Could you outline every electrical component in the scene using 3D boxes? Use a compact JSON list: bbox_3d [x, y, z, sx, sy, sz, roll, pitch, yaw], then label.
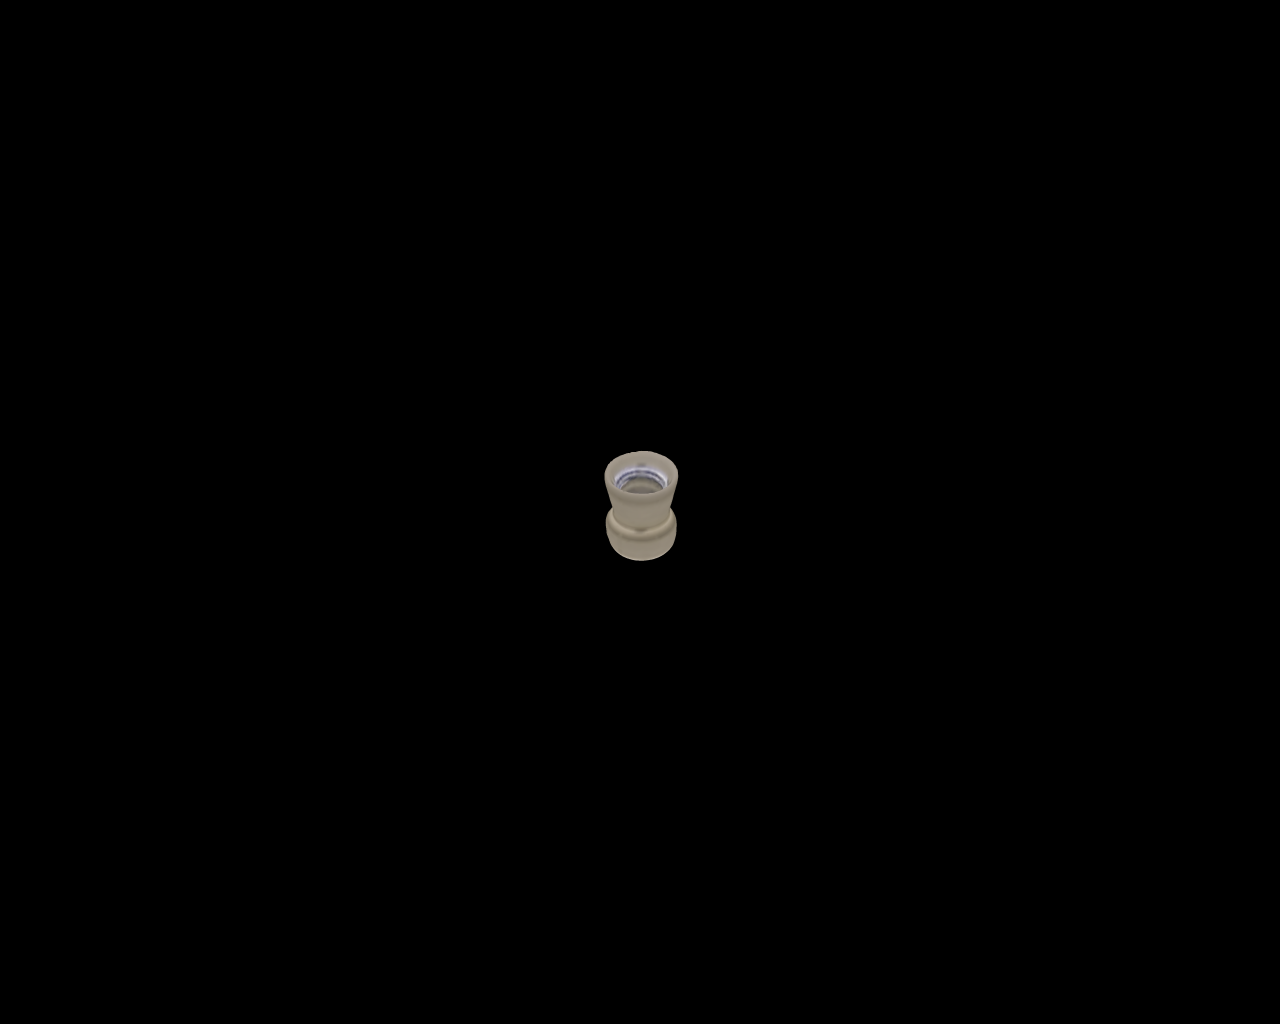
[{"bbox_3d":[0.001,-0.003,0.650,0.045,0.055,0.045,0,39,0],"label":"electrical component"}]
